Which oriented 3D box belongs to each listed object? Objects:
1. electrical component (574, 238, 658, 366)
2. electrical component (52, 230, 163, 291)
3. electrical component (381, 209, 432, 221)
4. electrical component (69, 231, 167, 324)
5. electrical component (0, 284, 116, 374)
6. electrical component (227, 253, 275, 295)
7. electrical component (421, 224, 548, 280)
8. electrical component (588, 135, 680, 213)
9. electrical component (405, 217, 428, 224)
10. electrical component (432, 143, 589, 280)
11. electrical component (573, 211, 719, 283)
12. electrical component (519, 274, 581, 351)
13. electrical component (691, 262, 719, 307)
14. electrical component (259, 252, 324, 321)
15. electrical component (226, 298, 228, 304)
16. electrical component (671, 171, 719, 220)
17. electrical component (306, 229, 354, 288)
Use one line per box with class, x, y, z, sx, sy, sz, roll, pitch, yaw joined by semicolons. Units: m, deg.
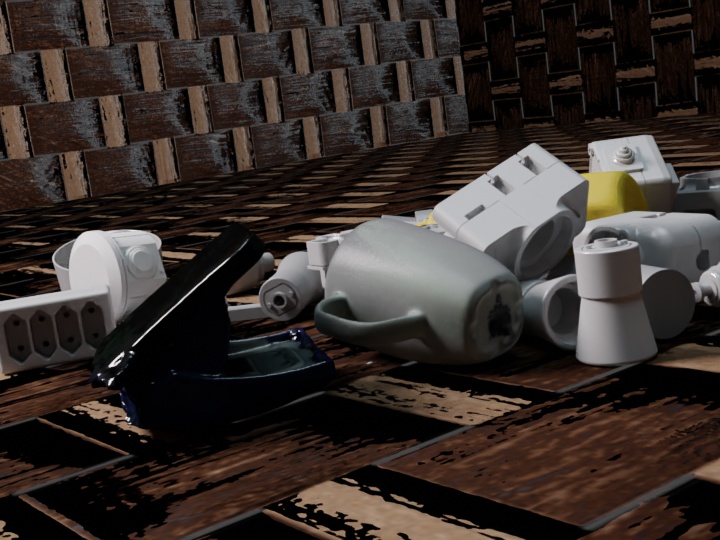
electrical component;0.138;0.016;0.589;0.044;0.065;0.044;-7;9;1
electrical component;-0.229;0.000;0.990;0.099;0.064;0.099;-7;9;1
electrical component;0.050;-0.034;1.037;0.055;0.045;0.045;-7;9;1
electrical component;-0.202;0.006;0.891;0.051;0.080;0.080;-9;8;-44
electrical component;-0.224;0.040;0.795;0.083;0.047;0.076;-10;9;-13
electrical component;-0.106;-0.002;0.972;0.062;0.043;0.043;-14;11;-42
electrical component;0.075;-0.002;0.782;0.109;0.056;0.109;-3;10;28
electrical component;0.225;-0.066;0.889;0.061;0.096;0.061;-8;45;1
electrical component;0.059;-0.025;0.959;0.079;0.043;0.077;2;10;2
electrical component;0.099;-0.030;0.684;0.089;0.050;0.056;-33;53;-20
electrical component;0.191;-0.008;0.728;0.059;0.053;0.095;-12;10;-28
electrical component;0.112;0.024;0.642;0.044;0.044;0.065;-11;5;-19
electrical component;0.233;0.006;0.647;0.078;0.040;0.040;-11;10;-20
electrical component;-0.053;0.015;0.835;0.044;0.044;0.065;-5;14;16
electrical component;-0.125;0.032;0.772;0.045;0.045;0.055;-5;10;14
electrical component;0.303;-0.054;0.918;0.050;0.055;0.089;-1;11;35
electrical component;0.000;0.000;0.827;0.078;0.057;0.058;-13;10;-32
